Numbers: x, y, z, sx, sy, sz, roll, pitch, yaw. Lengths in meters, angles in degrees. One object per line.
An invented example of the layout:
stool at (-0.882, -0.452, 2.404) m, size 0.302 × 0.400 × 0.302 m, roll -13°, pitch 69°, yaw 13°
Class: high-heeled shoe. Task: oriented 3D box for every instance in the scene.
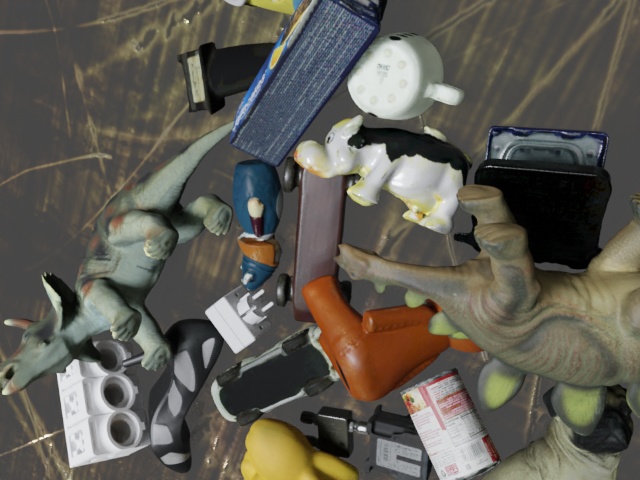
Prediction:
high-heeled shoe at (-0.172, 0.217, 0.745) m, size 0.145 × 0.086 × 0.248 m, roll -16°, pitch 120°, yaw -5°

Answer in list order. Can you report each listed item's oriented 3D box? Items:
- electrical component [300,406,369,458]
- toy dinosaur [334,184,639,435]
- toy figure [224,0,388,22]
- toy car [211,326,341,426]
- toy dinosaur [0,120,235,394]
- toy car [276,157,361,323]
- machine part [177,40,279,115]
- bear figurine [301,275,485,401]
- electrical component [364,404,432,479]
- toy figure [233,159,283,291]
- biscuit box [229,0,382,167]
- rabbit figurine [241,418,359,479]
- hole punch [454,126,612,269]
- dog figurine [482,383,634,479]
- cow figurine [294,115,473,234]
electrical component at (0.020, 0.245, 0.681) m, size 0.094 × 0.021 × 0.063 m, roll 1°, pitch 105°, yaw 22°
toy dinosaur at (0.242, 0.066, 0.436) m, size 0.472 × 0.105 × 0.198 m, roll 10°, pitch 128°, yaw 5°
toy figure at (-0.020, -0.255, 0.526) m, size 0.180 × 0.089 × 0.082 m, roll 13°, pitch 101°, yaw 10°
toy car at (-0.055, 0.171, 0.674) m, size 0.202 × 0.056 × 0.073 m, roll -31°, pitch 86°, yaw 25°
toy dinosaur at (-0.234, 0.013, 0.659) m, size 0.192 × 0.131 × 0.404 m, roll 26°, pitch 85°, yaw 30°
toy car at (-0.001, -0.002, 0.603) m, size 0.089 × 0.053 × 0.202 m, roll 4°, pitch 109°, yaw 0°
machine part at (-0.097, -0.188, 0.601) m, size 0.139 × 0.039 × 0.084 m, roll -7°, pitch 94°, yaw 26°
bear figurine at (0.099, 0.078, 0.555) m, size 0.196 × 0.132 × 0.120 m, roll -28°, pitch 132°, yaw -8°
electrical component at (0.115, 0.246, 0.628) m, size 0.119 × 0.048 × 0.074 m, roll 12°, pitch 109°, yaw 21°
toy figure at (-0.071, -0.014, 0.622) m, size 0.058 × 0.064 × 0.154 m, roll 6°, pitch 109°, yaw 24°
biscuit box at (-0.022, -0.158, 0.519) m, size 0.063 × 0.059 × 0.202 m, roll 23°, pitch 140°, yaw -21°
rabbit figurine at (-0.042, 0.292, 0.649) m, size 0.163 × 0.122 × 0.173 m, roll 10°, pitch 121°, yaw 22°
hole punch at (0.202, -0.043, 0.498) m, size 0.142 × 0.092 × 0.115 m, roll 7°, pitch 133°, yaw 18°
dog figurine at (0.229, 0.229, 0.559) m, size 0.173 × 0.121 × 0.190 m, roll -2°, pitch 90°, yaw 20°
cow figurine at (0.064, -0.077, 0.520) m, size 0.167 × 0.068 × 0.098 m, roll 23°, pitch 95°, yaw -12°
